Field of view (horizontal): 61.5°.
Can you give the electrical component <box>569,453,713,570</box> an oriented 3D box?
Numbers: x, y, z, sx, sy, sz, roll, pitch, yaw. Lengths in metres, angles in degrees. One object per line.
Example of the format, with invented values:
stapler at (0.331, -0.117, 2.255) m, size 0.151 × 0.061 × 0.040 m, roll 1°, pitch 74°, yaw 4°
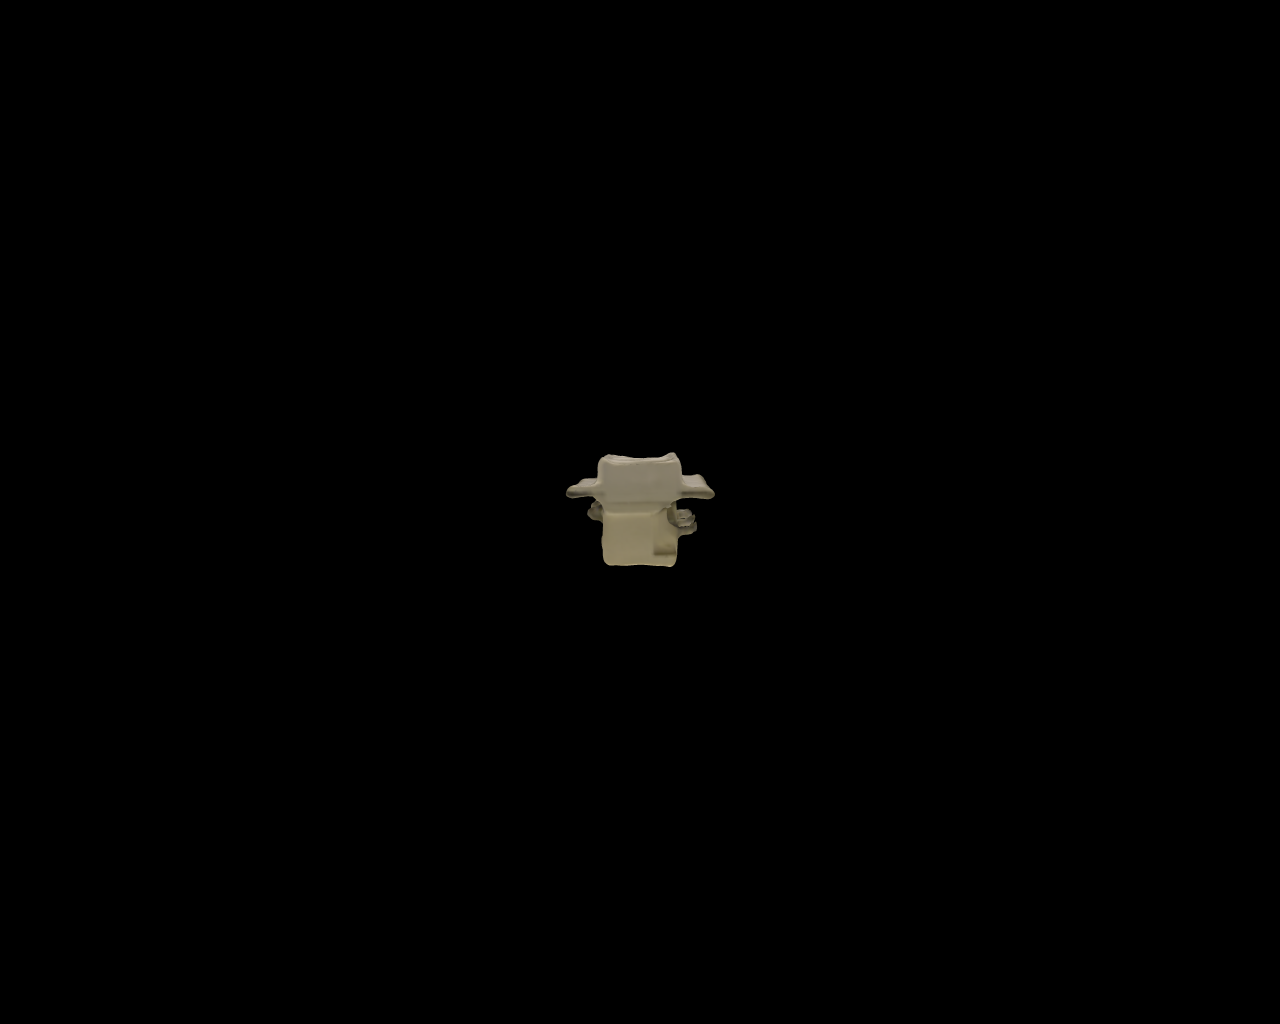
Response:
electrical component at (0.001, -0.003, 0.650) m, size 0.079 × 0.063 × 0.121 m, roll 0°, pitch 5°, yaw 0°
